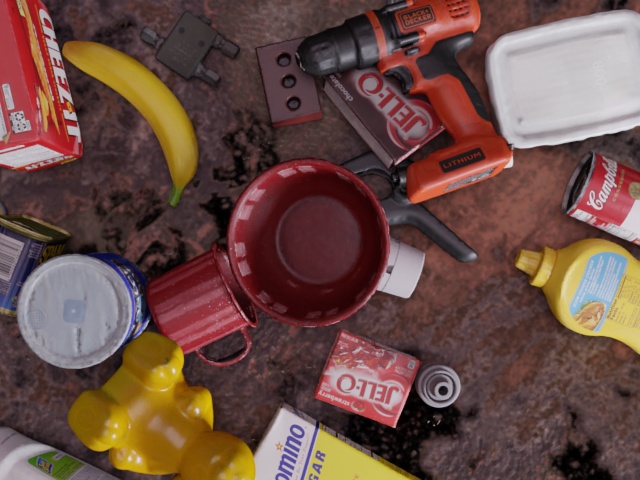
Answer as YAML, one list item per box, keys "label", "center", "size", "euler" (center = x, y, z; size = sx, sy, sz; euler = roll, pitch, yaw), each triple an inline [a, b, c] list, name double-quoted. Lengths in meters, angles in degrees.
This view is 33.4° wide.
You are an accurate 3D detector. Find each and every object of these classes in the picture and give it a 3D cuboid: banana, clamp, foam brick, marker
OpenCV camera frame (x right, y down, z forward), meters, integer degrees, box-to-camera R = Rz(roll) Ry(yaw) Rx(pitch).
- label: "banana"
  center: [-0.178, -0.131, 1.069]
  size: [0.069, 0.037, 0.198]
  euler: [-34, 91, -1]
- label: "clamp"
  center: [0.092, -0.057, 1.072]
  size: [0.171, 0.039, 0.120]
  euler: [19, 74, 1]
- label: "foam brick"
  center: [-0.031, -0.155, 1.062]
  size: [0.053, 0.051, 0.078]
  euler: [-13, 91, 0]
- label: "marker"
  center: [0.129, -0.071, 1.048]
  size: [0.121, 0.020, 0.020]
  euler: [-10, 91, -6]

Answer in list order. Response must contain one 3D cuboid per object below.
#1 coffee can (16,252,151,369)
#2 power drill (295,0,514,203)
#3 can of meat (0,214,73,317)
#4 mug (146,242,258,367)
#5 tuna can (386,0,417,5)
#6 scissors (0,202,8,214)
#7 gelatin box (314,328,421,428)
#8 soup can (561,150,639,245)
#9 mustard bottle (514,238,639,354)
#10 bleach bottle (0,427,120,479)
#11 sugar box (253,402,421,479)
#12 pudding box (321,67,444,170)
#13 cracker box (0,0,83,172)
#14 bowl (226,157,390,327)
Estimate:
- label: "coffee can"
  center: [-0.220, 0.063, 1.019]
  size: [0.103, 0.140, 0.103]
  euler: [0, 90, 0]
- label: "power drill"
  center: [0.087, -0.134, 1.006]
  size: [0.184, 0.057, 0.188]
  euler: [-19, 81, -7]
- label: "can of meat"
  center: [-0.291, 0.024, 1.039]
  size: [0.057, 0.102, 0.084]
  euler: [23, 92, 1]
- label: "mug"
  center: [-0.112, 0.071, 1.049]
  size: [0.081, 0.093, 0.117]
  euler: [-26, 103, 5]
- label: "tuna can"
  center: [0.109, -0.236, 1.071]
  size: [0.086, 0.034, 0.086]
  euler: [0, 90, 0]
- label: "scissors"
  center: [-0.371, 0.035, 1.080]
  size: [0.096, 0.016, 0.202]
  euler: [7, 91, 0]
- label: "gelatin box"
  center: [0.048, 0.139, 1.076]
  size: [0.089, 0.030, 0.073]
  euler: [22, 91, 0]
- label: "soup can"
  center: [0.300, -0.038, 1.058]
  size: [0.102, 0.068, 0.068]
  euler: [23, 90, -1]
- label: "mustard bottle"
  center: [0.285, 0.052, 1.062]
  size: [0.191, 0.058, 0.096]
  euler: [21, 96, -1]
- label: "bleach bottle"
  center: [-0.243, 0.251, 1.051]
  size: [0.251, 0.102, 0.068]
  euler: [29, 97, 6]
- label: "sugar box"
  center: [0.016, 0.246, 1.070]
  size: [0.176, 0.048, 0.093]
  euler: [28, 90, -2]
- label: "pudding box"
  center: [0.070, -0.140, 1.055]
  size: [0.090, 0.039, 0.113]
  euler: [-38, 81, -14]
- label: "cracker box"
  center: [-0.283, -0.154, 0.980]
  size: [0.072, 0.214, 0.164]
  euler: [-13, 91, -2]
- label: "bowl"
  center: [-0.007, 0.001, 1.038]
  size: [0.162, 0.055, 0.162]
  euler: [1, 93, 14]
